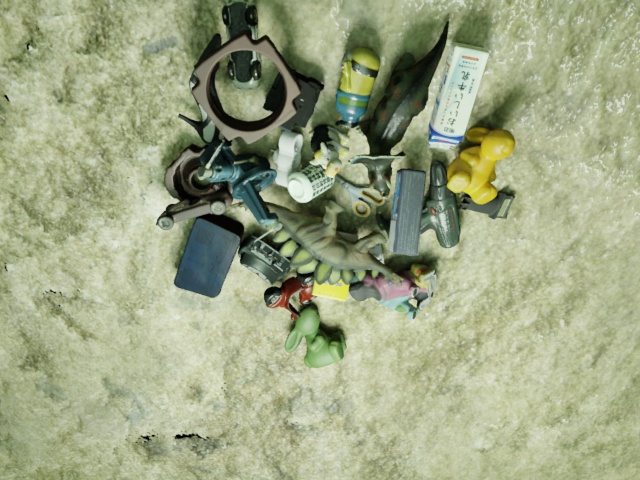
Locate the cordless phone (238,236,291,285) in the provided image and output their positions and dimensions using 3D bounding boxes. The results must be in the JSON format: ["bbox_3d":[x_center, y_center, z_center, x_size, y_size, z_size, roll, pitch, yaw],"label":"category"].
[{"bbox_3d":[-0.117,0.012,1.428,0.146,0.089,0.184,37,102,-14],"label":"cordless phone"}]

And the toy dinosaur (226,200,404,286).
[{"bbox_3d":[-0.003,-0.004,1.340,0.471,0.105,0.198,32,86,4],"label":"toy dinosaur"}]

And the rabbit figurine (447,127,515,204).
[{"bbox_3d":[0.387,-0.191,1.246,0.122,0.162,0.173,26,137,-9],"label":"rabbit figurine"}]

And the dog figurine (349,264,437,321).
[{"bbox_3d":[0.181,0.115,1.449,0.219,0.191,0.108,18,127,32],"label":"dog figurine"}]

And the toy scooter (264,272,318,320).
[{"bbox_3d":[-0.057,0.152,1.475,0.184,0.075,0.135,-29,127,-8],"label":"toy scooter"}]

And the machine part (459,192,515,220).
[{"bbox_3d":[0.422,-0.089,1.356,0.139,0.039,0.084,3,126,-15],"label":"machine part"}]

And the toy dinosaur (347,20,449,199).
[{"bbox_3d":[0.176,-0.286,1.187,0.131,0.192,0.404,20,118,-10],"label":"toy dinosaur"}]

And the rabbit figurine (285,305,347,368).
[{"bbox_3d":[-0.020,0.271,1.545,0.159,0.121,0.170,-23,96,21],"label":"rabbit figurine"}]

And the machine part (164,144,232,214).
[{"bbox_3d":[-0.297,-0.154,1.352,0.179,0.056,0.179,1,117,1],"label":"machine part"}]

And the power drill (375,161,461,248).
[{"bbox_3d":[0.249,-0.068,1.366,0.207,0.086,0.231,-24,114,6],"label":"power drill"}]

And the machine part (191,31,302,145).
[{"bbox_3d":[-0.157,-0.329,1.164,0.201,0.087,0.200,-32,116,10],"label":"machine part"}]

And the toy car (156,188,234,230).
[{"bbox_3d":[-0.309,-0.079,1.310,0.202,0.089,0.053,-14,118,9],"label":"toy car"}]

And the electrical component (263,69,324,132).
[{"bbox_3d":[-0.066,-0.324,1.253,0.115,0.058,0.134,24,115,-7],"label":"electrical component"}]

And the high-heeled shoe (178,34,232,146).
[{"bbox_3d":[-0.233,-0.334,1.246,0.145,0.086,0.248,24,119,-14],"label":"high-heeled shoe"}]

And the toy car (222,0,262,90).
[{"bbox_3d":[-0.173,-0.439,1.201,0.074,0.056,0.201,2,116,8],"label":"toy car"}]

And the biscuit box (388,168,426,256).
[{"bbox_3d":[0.207,-0.067,1.276,0.063,0.059,0.202,6,92,-9],"label":"biscuit box"}]

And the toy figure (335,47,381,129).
[{"bbox_3d":[0.083,-0.345,1.224,0.089,0.082,0.180,3,113,-11],"label":"toy figure"}]

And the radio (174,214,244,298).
[{"bbox_3d":[-0.298,0.039,1.443,0.131,0.073,0.229,21,118,-9],"label":"radio"}]

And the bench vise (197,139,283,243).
[{"bbox_3d":[-0.169,-0.122,1.247,0.129,0.223,0.240,-36,79,22],"label":"bench vise"}]

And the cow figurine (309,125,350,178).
[{"bbox_3d":[0.014,-0.212,1.245,0.098,0.167,0.068,30,120,-14],"label":"cow figurine"}]
